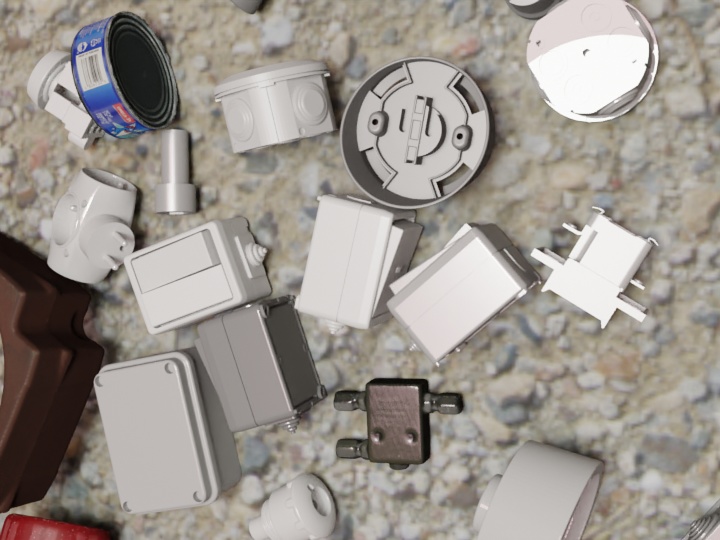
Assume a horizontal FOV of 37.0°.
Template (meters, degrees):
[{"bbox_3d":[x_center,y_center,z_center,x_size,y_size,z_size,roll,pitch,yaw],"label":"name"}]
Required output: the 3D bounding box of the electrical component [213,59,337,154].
[{"bbox_3d":[-0.057,-0.112,0.735,0.080,0.080,0.051,-11,97,19],"label":"electrical component"}]

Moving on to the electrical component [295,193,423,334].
[{"bbox_3d":[0.000,0.000,0.735,0.061,0.062,0.096,15,100,17],"label":"electrical component"}]

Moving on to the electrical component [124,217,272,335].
[{"bbox_3d":[-0.112,0.002,0.773,0.096,0.061,0.061,-20,89,19],"label":"electrical component"}]

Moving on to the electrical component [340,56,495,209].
[{"bbox_3d":[0.040,-0.091,0.712,0.099,0.064,0.099,2,96,18],"label":"electrical component"}]

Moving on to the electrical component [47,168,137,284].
[{"bbox_3d":[-0.192,-0.026,0.795,0.079,0.044,0.077,37,108,47],"label":"electrical component"}]

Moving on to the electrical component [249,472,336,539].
[{"bbox_3d":[-0.052,0.178,0.779,0.062,0.048,0.048,-29,86,25],"label":"electrical component"}]

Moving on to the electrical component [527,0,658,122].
[{"bbox_3d":[0.146,-0.134,0.679,0.080,0.051,0.080,2,96,18],"label":"electrical component"}]

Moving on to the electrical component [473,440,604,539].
[{"bbox_3d":[0.108,0.162,0.693,0.060,0.108,0.108,21,102,22],"label":"electrical component"}]

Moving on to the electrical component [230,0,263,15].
[{"bbox_3d":[-0.072,-0.213,0.748,0.055,0.045,0.045,-42,82,17],"label":"electrical component"}]

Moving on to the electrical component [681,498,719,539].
[{"bbox_3d":[0.238,0.208,0.683,0.100,0.048,0.099,41,104,13],"label":"electrical component"}]

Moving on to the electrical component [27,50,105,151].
[{"bbox_3d":[-0.213,-0.132,0.803,0.055,0.048,0.066,33,104,5],"label":"electrical component"}]

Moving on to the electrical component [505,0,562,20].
[{"bbox_3d":[0.109,-0.183,0.689,0.040,0.046,0.040,2,96,18],"label":"electrical component"}]

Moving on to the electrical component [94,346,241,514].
[{"bbox_3d":[-0.143,0.118,0.796,0.078,0.057,0.113,-12,91,19],"label":"electrical component"}]

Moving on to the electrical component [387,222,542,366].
[{"bbox_3d":[0.063,0.016,0.716,0.096,0.062,0.061,-42,82,17],"label":"electrical component"}]

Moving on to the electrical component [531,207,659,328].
[{"bbox_3d":[0.156,-0.003,0.694,0.081,0.042,0.063,33,103,12],"label":"electrical component"}]

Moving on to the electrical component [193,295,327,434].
[{"bbox_3d":[-0.071,0.073,0.765,0.061,0.062,0.096,-18,89,19],"label":"electrical component"}]
